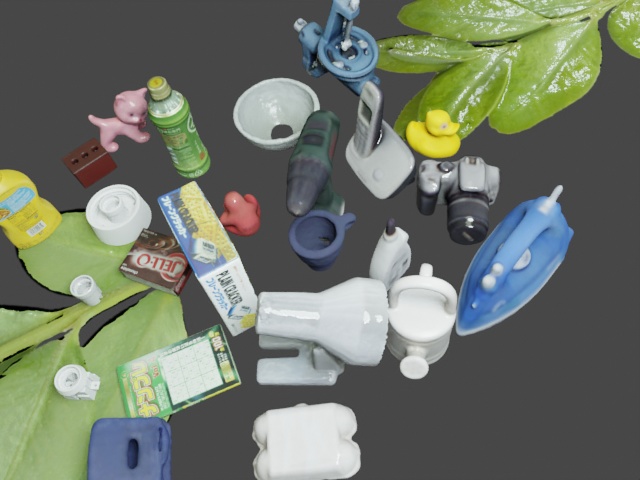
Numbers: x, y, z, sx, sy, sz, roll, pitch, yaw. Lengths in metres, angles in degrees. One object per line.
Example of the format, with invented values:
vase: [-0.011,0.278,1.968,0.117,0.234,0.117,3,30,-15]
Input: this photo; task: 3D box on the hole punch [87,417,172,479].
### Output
hole punch: [-0.266,0.304,0.809,0.101,0.091,0.108,-9,59,0]

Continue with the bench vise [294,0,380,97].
bench vise: [0.021,-0.390,1.114,0.207,0.220,0.121,20,64,17]

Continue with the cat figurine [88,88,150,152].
cat figurine: [-0.390,-0.246,1.129,0.128,0.118,0.067,-20,60,-6]

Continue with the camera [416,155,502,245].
camera: [0.235,-0.069,0.974,0.143,0.101,0.137,3,60,8]

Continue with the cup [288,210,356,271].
cup: [0.009,0.003,0.957,0.118,0.095,0.091,-29,61,-11]

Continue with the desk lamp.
desk lamp: [-0.005,0.134,0.812,0.203,0.214,0.118,-3,59,4]

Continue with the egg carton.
egg carton: [-0.020,0.287,0.808,0.150,0.069,0.107,-8,59,1]

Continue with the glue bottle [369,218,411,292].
glue bottle: [0.111,0.015,0.894,0.037,0.173,0.078,37,70,24]

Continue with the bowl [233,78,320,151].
bowl: [-0.080,-0.231,1.115,0.167,0.075,0.167,-2,59,4]

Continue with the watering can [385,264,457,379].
watering can: [0.146,0.111,0.822,0.101,0.194,0.172,-12,59,-1]

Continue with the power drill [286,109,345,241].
power drill: [-0.006,-0.089,0.947,0.075,0.209,0.229,4,60,9]

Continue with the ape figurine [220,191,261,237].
ape figurine: [-0.143,-0.052,1.006,0.078,0.092,0.076,-26,60,-9]

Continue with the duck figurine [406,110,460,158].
duck figurine: [0.212,-0.207,1.066,0.104,0.086,0.077,19,63,16]

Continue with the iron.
iron: [0.296,0.030,0.886,0.118,0.141,0.259,35,68,23]

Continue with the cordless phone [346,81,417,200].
cordless phone: [0.106,-0.173,0.999,0.094,0.185,0.147,-31,61,-12]
